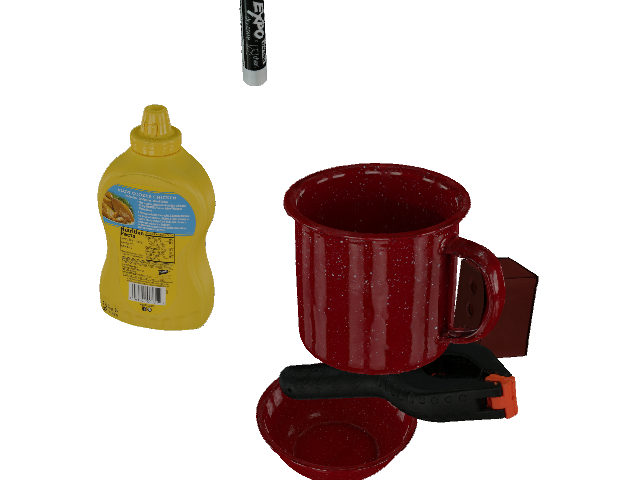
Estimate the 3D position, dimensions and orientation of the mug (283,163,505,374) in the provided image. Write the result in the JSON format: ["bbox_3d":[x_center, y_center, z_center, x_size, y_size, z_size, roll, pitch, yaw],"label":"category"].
[{"bbox_3d":[0.039,0.017,0.540,0.117,0.081,0.093,14,29,29],"label":"mug"}]

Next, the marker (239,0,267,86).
[{"bbox_3d":[-0.050,-0.166,0.779,0.020,0.020,0.121,0,-44,-1],"label":"marker"}]

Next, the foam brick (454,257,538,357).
[{"bbox_3d":[0.154,0.059,0.950,0.051,0.078,0.053,-3,20,-21],"label":"foam brick"}]

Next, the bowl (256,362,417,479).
[{"bbox_3d":[0.016,0.194,1.080,0.162,0.055,0.162,0,33,0],"label":"bowl"}]

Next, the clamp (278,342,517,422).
[{"bbox_3d":[0.055,0.095,0.748,0.120,0.039,0.172,-32,27,-29],"label":"clamp"}]

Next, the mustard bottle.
[{"bbox_3d":[-0.136,-0.020,0.885,0.096,0.192,0.058,9,29,10],"label":"mustard bottle"}]
